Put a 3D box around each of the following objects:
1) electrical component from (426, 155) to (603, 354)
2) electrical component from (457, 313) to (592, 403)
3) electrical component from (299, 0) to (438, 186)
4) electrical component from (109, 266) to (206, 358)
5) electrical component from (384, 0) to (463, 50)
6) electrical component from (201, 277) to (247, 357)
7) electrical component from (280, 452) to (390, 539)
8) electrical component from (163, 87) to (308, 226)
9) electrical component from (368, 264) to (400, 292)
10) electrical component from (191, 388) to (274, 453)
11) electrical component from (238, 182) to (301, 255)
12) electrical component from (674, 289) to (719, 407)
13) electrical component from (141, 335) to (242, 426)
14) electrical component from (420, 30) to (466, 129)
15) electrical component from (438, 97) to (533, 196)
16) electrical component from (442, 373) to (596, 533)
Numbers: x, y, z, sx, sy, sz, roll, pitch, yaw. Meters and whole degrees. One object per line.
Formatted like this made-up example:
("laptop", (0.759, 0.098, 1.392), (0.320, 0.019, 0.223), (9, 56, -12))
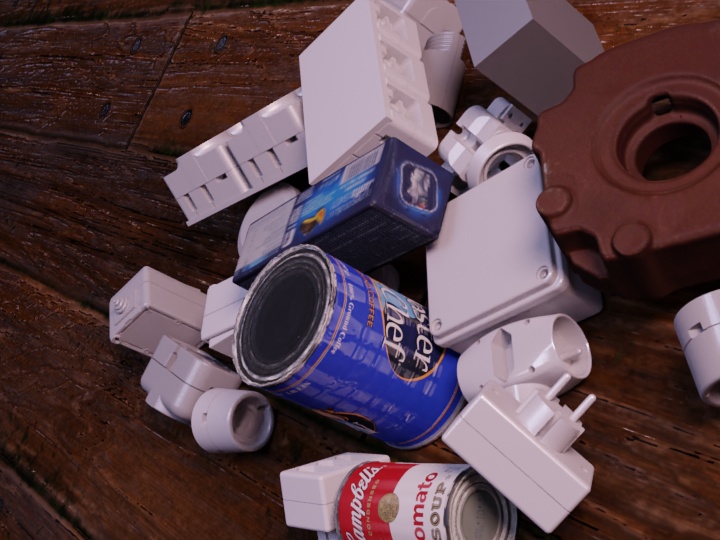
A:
("electrical component", (0.102, -0.006, 0.737), (0.109, 0.056, 0.108), (-30, 46, 36))
("electrical component", (0.106, 0.077, 0.687), (0.077, 0.043, 0.079), (-27, 51, 37))
("electrical component", (0.007, -0.134, 0.858), (0.089, 0.062, 0.150), (-38, 42, 33))
("electrical component", (-0.196, 0.041, 1.033), (0.062, 0.096, 0.061), (-40, 41, 26))
("electrical component", (0.040, -0.227, 0.954), (0.061, 0.062, 0.096), (-54, 36, 10))
("electrical component", (-0.084, 0.039, 0.928), (0.096, 0.062, 0.061), (-24, 50, 40))
("electrical component", (-0.013, 0.173, 0.756), (0.047, 0.066, 0.076), (-7, 91, 48))
("electrical component", (-0.085, -0.115, 0.988), (0.186, 0.060, 0.105), (-21, 13, 42))
("electrical component", (0.000, 0.000, 0.871), (0.044, 0.044, 0.065), (-54, 32, 9))
("electrical component", (-0.105, 0.127, 0.903), (0.047, 0.055, 0.055), (-7, 62, 45))
("electrical component", (-0.069, -0.034, 0.967), (0.080, 0.051, 0.080), (-29, 46, 36))
("electrical component", (0.204, 0.043, 0.583), (0.055, 0.055, 0.047), (-32, 48, 34))
("electrical component", (-0.156, 0.104, 0.979), (0.095, 0.054, 0.059), (23, 85, 54))
("electrical component", (0.065, -0.164, 0.898), (0.043, 0.043, 0.081), (-7, 62, 48))
("electrical component", (0.098, -0.082, 0.792), (0.078, 0.058, 0.057), (-51, 34, 12))
("electrical component", (0.106, 0.095, 0.635), (0.083, 0.047, 0.075), (41, 104, 8))
